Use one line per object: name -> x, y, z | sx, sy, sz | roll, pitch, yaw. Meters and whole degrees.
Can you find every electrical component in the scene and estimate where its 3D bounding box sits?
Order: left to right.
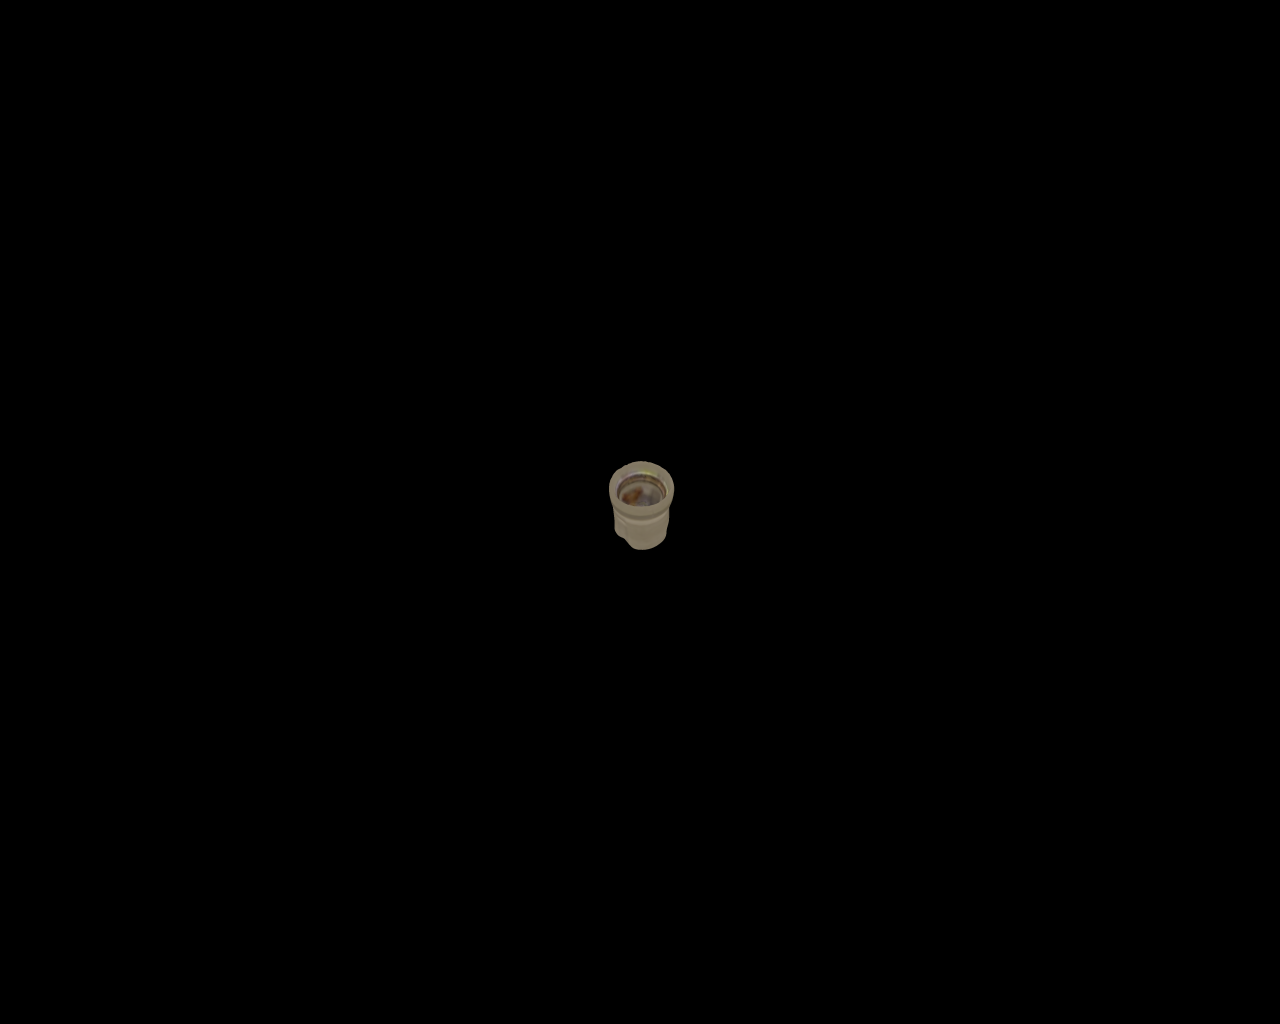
electrical component -> 0.001, -0.003, 0.650 | 0.040, 0.040, 0.046 | 0, -40, 0
